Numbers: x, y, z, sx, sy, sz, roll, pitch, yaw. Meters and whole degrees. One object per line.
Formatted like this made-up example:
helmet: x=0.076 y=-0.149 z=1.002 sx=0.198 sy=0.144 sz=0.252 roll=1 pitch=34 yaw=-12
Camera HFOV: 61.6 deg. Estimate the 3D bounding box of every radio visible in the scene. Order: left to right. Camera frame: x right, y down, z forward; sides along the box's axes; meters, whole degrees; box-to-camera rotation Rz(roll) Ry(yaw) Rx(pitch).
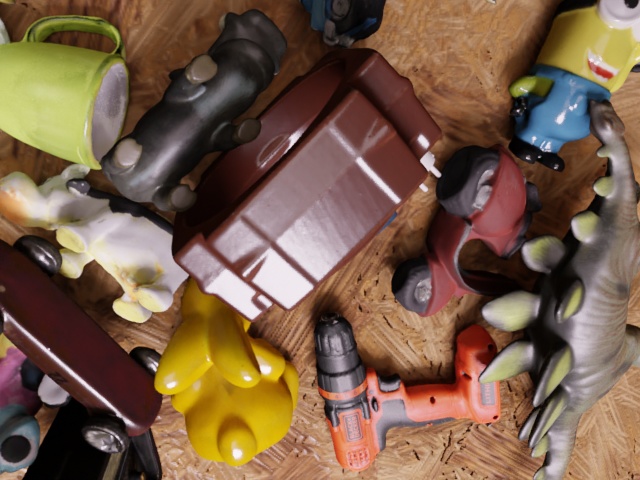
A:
radio: x=-0.197 y=0.240 z=0.460 sx=0.073 sy=0.230 sz=0.131 roll=-11 pitch=110 yaw=-2

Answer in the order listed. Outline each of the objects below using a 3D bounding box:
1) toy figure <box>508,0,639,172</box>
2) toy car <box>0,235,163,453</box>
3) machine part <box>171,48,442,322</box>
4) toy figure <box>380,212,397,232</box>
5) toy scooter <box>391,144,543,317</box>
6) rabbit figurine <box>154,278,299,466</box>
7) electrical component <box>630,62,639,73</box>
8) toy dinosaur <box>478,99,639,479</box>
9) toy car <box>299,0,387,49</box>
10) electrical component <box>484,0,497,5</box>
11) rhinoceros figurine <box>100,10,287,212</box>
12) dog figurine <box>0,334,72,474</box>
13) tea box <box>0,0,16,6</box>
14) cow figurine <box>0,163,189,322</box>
toy figure: x=0.234 y=-0.158 z=0.498 sx=0.082 sy=0.089 sz=0.180 roll=5 pitch=118 yaw=-42
toy car: x=-0.202 y=0.084 z=0.429 sx=0.053 sy=0.089 sz=0.202 roll=-19 pitch=122 yaw=30
machine part: x=-0.018 y=-0.049 z=0.422 sx=0.201 sy=0.202 sz=0.087 roll=-45 pitch=111 yaw=4
toy figure: x=0.000 y=0.000 z=0.515 sx=0.154 sy=0.058 sz=0.064 roll=-32 pitch=102 yaw=5
toy scooter: x=0.163 y=0.004 z=0.534 sx=0.135 sy=0.075 sz=0.183 roll=21 pitch=102 yaw=-17
rabbit figurine: x=-0.094 y=0.106 z=0.494 sx=0.122 sy=0.162 sz=0.173 roll=-7 pitch=89 yaw=5
electrical component: x=0.333 y=-0.220 z=0.478 sx=0.058 sy=0.115 sz=0.134 roll=-8 pitch=108 yaw=-10
toy dinosaur: x=0.253 y=0.102 z=0.533 sx=0.198 sy=0.105 sz=0.470 roll=-17 pitch=113 yaw=-22
toy car: x=0.017 y=-0.245 z=0.436 sx=0.103 sy=0.109 sz=0.161 roll=25 pitch=113 yaw=9
electrical component: x=0.161 y=-0.264 z=0.478 sx=0.102 sy=0.045 sz=0.078 roll=-36 pitch=79 yaw=-1
rhinoceros figurine: x=-0.095 y=-0.107 z=0.441 sx=0.073 sy=0.112 sz=0.190 roll=42 pitch=82 yaw=-25
dog figurine: x=-0.315 y=0.158 z=0.489 sx=0.108 sy=0.191 sz=0.219 roll=35 pitch=131 yaw=-21
tea box: x=-0.316 y=-0.247 z=0.390 sx=0.170 sy=0.068 sz=0.098 roll=11 pitch=103 yaw=-13
cow figurine: x=-0.187 y=-0.012 z=0.469 sx=0.167 sy=0.098 sz=0.068 roll=42 pitch=135 yaw=-14
